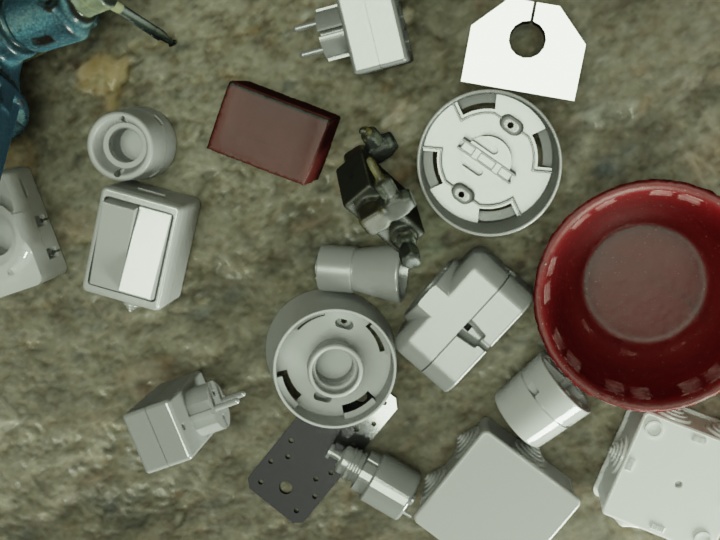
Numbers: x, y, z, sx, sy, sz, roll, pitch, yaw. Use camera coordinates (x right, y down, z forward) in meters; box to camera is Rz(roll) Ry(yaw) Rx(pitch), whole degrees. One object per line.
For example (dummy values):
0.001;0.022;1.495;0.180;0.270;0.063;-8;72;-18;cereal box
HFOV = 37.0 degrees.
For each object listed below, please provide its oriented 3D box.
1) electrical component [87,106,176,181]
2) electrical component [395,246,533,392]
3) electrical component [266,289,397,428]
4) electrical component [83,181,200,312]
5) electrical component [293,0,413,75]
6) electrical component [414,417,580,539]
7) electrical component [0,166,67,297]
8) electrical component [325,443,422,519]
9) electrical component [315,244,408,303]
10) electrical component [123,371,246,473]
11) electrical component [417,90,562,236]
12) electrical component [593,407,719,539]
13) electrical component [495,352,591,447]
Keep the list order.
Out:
-0.169;-0.092;0.794;0.055;0.047;0.055;1;100;8;electrical component
0.072;0.032;0.778;0.059;0.053;0.095;41;103;0;electrical component
-0.021;0.067;0.801;0.099;0.064;0.099;-1;100;-4;electrical component
-0.165;-0.012;0.801;0.062;0.061;0.096;15;102;5;electrical component
-0.008;-0.170;0.757;0.077;0.047;0.065;-13;98;10;electrical component
0.101;0.170;0.800;0.100;0.048;0.099;37;101;-1;electrical component
-0.270;-0.028;0.816;0.050;0.055;0.089;-18;97;11;electrical component
0.010;0.156;0.816;0.078;0.040;0.040;30;103;2;electrical component
0.000;0.000;0.790;0.065;0.044;0.044;4;100;12;electrical component
-0.122;0.106;0.804;0.076;0.083;0.047;-20;96;11;electrical component
0.090;-0.076;0.751;0.099;0.064;0.099;2;101;8;electrical component
0.227;0.147;0.779;0.100;0.048;0.099;21;102;4;electrical component
0.132;0.095;0.781;0.047;0.055;0.055;-42;92;16;electrical component
